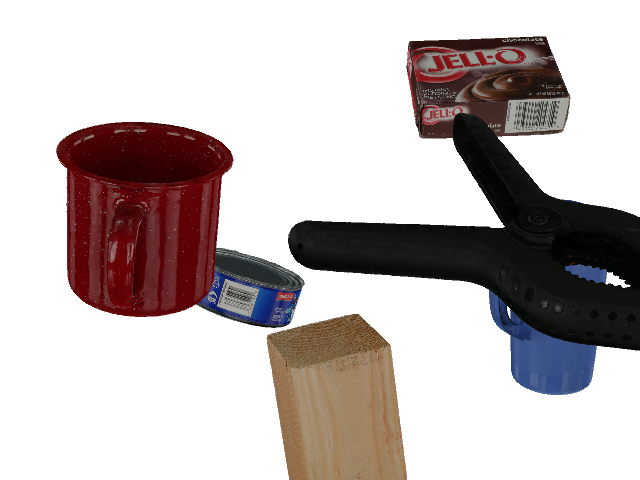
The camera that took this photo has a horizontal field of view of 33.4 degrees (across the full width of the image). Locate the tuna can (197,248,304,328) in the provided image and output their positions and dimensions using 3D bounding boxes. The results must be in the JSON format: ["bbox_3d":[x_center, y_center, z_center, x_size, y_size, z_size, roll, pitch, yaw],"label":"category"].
[{"bbox_3d":[-0.057,0.034,0.793,0.086,0.034,0.086,17,9,-3],"label":"tuna can"}]

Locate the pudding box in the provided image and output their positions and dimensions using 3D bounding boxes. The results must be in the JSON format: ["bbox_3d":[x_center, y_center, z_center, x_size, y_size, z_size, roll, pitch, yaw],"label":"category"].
[{"bbox_3d":[0.126,-0.119,0.821,0.113,0.039,0.090,-1,42,-2],"label":"pudding box"}]

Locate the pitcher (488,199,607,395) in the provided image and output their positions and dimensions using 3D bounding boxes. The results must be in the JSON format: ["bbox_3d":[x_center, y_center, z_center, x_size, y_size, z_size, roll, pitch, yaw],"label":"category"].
[{"bbox_3d":[0.300,0.077,1.397,0.149,0.243,0.144,5,21,15],"label":"pitcher"}]

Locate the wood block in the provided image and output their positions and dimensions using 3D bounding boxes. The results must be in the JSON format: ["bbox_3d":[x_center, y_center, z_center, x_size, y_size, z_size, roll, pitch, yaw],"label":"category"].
[{"bbox_3d":[0.019,0.182,0.948,0.090,0.206,0.091,-12,18,-15],"label":"wood block"}]

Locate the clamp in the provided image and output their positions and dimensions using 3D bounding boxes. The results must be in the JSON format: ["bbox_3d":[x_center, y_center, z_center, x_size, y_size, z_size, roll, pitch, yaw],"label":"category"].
[{"bbox_3d":[0.099,0.006,0.546,0.164,0.036,0.210,-30,46,-32],"label":"clamp"}]

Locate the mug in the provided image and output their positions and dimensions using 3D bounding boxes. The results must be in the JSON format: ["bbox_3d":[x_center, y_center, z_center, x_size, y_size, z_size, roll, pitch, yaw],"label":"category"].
[{"bbox_3d":[-0.097,-0.006,0.574,0.093,0.081,0.117,5,25,-4],"label":"mug"}]
